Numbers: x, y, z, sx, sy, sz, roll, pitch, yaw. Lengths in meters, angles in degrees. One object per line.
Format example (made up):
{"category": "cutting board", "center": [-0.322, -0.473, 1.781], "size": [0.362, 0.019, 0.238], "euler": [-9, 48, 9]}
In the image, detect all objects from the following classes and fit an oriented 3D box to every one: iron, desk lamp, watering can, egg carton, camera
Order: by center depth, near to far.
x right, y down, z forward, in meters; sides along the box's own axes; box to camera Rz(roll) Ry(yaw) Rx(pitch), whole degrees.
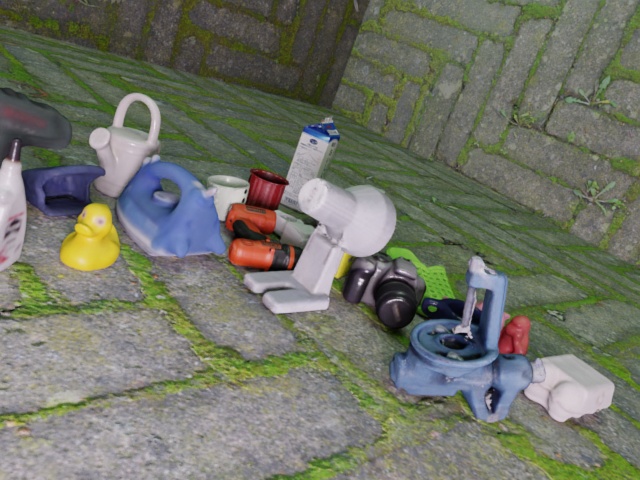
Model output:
{"category": "egg carton", "center": [0.406, 0.241, 0.934], "size": [0.151, 0.069, 0.107], "euler": [4, 25, -41]}
{"category": "desk lamp", "center": [0.009, 0.003, 0.937], "size": [0.204, 0.213, 0.117], "euler": [0, 28, -47]}
{"category": "iron", "center": [-0.260, -0.071, 0.965], "size": [0.257, 0.141, 0.119], "euler": [34, 23, 33]}
{"category": "camera", "center": [0.119, 0.086, 1.003], "size": [0.143, 0.101, 0.137], "euler": [20, 19, -2]}
{"category": "watering can", "center": [-0.357, -0.179, 1.076], "size": [0.101, 0.194, 0.173], "euler": [19, 19, -5]}

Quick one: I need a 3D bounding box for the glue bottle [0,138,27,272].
{"category": "glue bottle", "center": [-0.388, -0.044, 0.706], "size": [0.037, 0.173, 0.078], "euler": [19, 19, -6]}

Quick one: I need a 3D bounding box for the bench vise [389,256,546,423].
{"category": "bench vise", "center": [0.223, 0.133, 0.801], "size": [0.208, 0.220, 0.121], "euler": [12, 21, -26]}

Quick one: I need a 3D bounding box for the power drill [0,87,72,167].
{"category": "power drill", "center": [-0.461, -0.118, 0.777], "size": [0.075, 0.208, 0.230], "euler": [32, 22, 29]}

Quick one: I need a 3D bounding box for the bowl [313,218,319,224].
{"category": "bowl", "center": [0.048, -0.044, 1.322], "size": [0.167, 0.075, 0.167], "euler": [19, 19, -6]}

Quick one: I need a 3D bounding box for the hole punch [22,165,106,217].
{"category": "hole punch", "center": [-0.425, -0.096, 0.938], "size": [0.100, 0.091, 0.109], "euler": [29, 20, 23]}

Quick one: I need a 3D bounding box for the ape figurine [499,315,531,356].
{"category": "ape figurine", "center": [0.339, 0.173, 1.013], "size": [0.076, 0.092, 0.077], "euler": [10, 22, -29]}

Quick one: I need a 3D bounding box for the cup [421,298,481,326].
{"category": "cup", "center": [0.209, 0.151, 0.931], "size": [0.117, 0.095, 0.092], "euler": [23, 19, 5]}

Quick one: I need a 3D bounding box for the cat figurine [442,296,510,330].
{"category": "cat figurine", "center": [0.258, 0.138, 0.982], "size": [0.127, 0.118, 0.067], "euler": [22, 19, 2]}

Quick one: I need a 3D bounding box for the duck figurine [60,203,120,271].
{"category": "duck figurine", "center": [-0.323, -0.013, 0.825], "size": [0.077, 0.086, 0.104], "euler": [22, 19, 1]}
